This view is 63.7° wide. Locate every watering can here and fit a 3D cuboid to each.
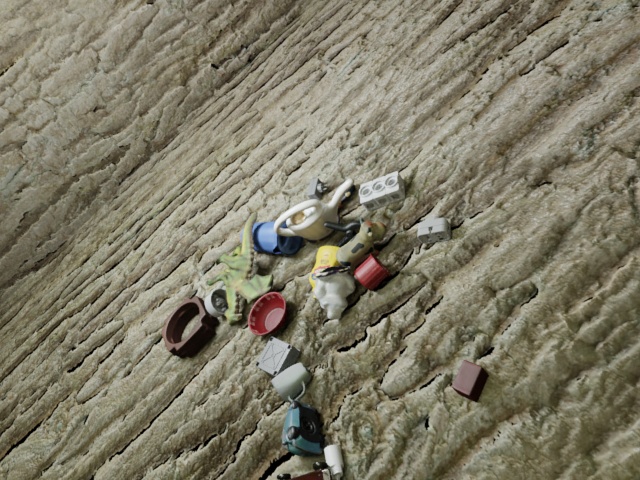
[{"bbox_3d":[0.006,-0.091,1.813,0.345,0.106,0.222,-28,-28,17],"label":"watering can"}]

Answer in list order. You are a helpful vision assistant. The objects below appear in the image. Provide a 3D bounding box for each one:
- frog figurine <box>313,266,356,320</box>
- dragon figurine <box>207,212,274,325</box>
[{"bbox_3d":[0.050,0.167,1.642,0.138,0.158,0.123,-12,9,-22],"label":"frog figurine"},{"bbox_3d":[-0.262,0.119,1.892,0.245,0.410,0.121,30,3,26],"label":"dragon figurine"}]
